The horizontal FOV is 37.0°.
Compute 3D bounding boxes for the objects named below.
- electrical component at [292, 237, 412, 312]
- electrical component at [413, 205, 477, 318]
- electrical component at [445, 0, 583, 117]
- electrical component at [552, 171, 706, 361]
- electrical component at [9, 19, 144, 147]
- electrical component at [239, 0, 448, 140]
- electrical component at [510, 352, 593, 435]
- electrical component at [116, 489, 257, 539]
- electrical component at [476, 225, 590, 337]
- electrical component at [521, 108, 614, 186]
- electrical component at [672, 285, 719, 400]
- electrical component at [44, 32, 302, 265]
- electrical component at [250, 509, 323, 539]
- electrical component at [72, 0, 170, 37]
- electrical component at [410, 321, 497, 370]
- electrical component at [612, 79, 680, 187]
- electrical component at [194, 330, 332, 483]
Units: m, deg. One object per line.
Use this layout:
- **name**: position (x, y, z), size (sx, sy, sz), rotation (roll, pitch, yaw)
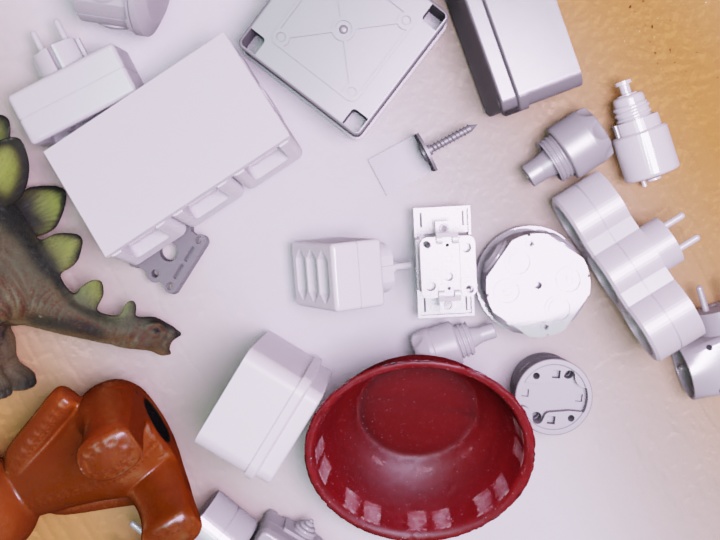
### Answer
- **electrical component**: position (0.000, 0.000, 0.774), size (0.077, 0.066, 0.047), rotation (-7, 96, -28)
- **electrical component**: position (0.061, -0.005, 0.770), size (0.042, 0.064, 0.081), rotation (-4, 95, -1)
- **electrical component**: position (0.103, -0.167, 0.748), size (0.057, 0.078, 0.113), rotation (-20, 95, -1)
- **electrical component**: position (0.204, -0.012, 0.764), size (0.074, 0.052, 0.138), rotation (-32, 79, 3)
- **electrical component**: position (-0.208, -0.140, 0.766), size (0.083, 0.047, 0.075), rotation (-27, 93, 3)
- **electrical component**: position (-0.011, -0.166, 0.759), size (0.109, 0.056, 0.108), rotation (37, 94, -3)
- **electrical component**: position (0.138, 0.088, 0.787), size (0.055, 0.047, 0.055), rotation (0, 95, 0)
- **electrical component**: position (-0.147, 0.216, 0.796), size (0.074, 0.052, 0.138), rotation (40, 94, -3)
- **electrical component**: position (0.125, 0.009, 0.777), size (0.080, 0.051, 0.080), rotation (0, 95, 0)
- **electrical component**: position (0.147, -0.084, 0.773), size (0.062, 0.043, 0.043), rotation (-33, 94, 4)
- **electrical component**: position (0.267, 0.046, 0.785), size (0.077, 0.043, 0.079), rotation (-18, 95, 2)
- **electrical component**: position (-0.128, -0.082, 0.758), size (0.150, 0.062, 0.089), rotation (-33, 80, 3)
- **electrical component**: position (-0.061, 0.226, 0.792), size (0.062, 0.061, 0.096), rotation (31, 94, -3)
- **electrical component**: position (-0.163, -0.205, 0.745), size (0.051, 0.080, 0.080), rotation (10, 95, 5)
- **electrical component**: position (0.070, 0.053, 0.790), size (0.061, 0.035, 0.035), rotation (-18, 95, 0)
- **electrical component**: position (0.201, -0.098, 0.773), size (0.040, 0.040, 0.078), rotation (-19, 95, 2)
- **electrical component**: position (-0.064, 0.094, 0.754), size (0.057, 0.113, 0.078), rotation (31, 95, 0)
